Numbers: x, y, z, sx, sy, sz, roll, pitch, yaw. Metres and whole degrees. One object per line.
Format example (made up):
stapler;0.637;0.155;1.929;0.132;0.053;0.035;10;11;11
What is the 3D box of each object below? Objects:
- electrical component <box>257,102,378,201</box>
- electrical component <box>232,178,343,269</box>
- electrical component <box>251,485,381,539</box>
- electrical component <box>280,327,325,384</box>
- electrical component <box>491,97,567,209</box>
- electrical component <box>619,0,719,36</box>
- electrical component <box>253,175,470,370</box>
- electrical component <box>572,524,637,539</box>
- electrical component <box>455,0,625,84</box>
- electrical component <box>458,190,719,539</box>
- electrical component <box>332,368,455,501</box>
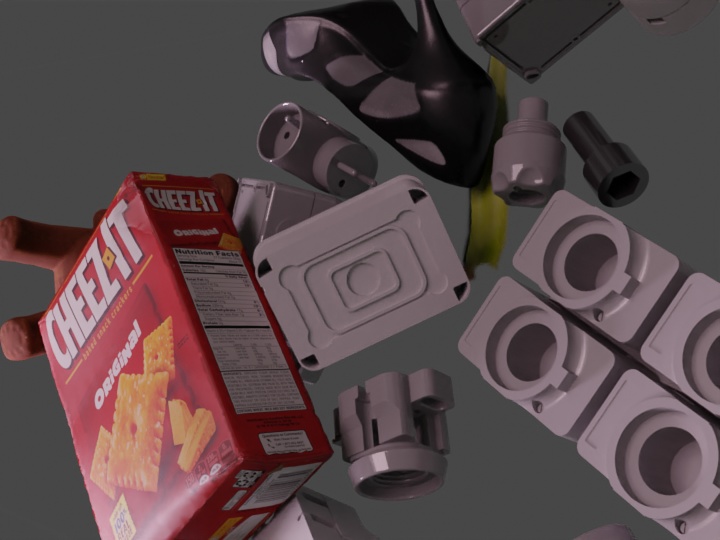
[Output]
electrical component;-0.018;-0.074;0.728;0.079;0.077;0.044;34;96;47
electrical component;-0.054;-0.027;0.745;0.096;0.061;0.061;17;94;67
electrical component;-0.022;0.170;0.622;0.050;0.056;0.089;-60;20;7
electrical component;-0.067;0.046;0.736;0.078;0.057;0.058;31;94;47
electrical component;0.101;-0.071;0.635;0.043;0.043;0.062;-11;64;41
electrical component;0.170;-0.168;0.607;0.055;0.047;0.055;-20;59;38
electrical component;0.000;0.000;0.643;0.113;0.078;0.057;-25;12;1
electrical component;0.117;0.156;0.510;0.055;0.055;0.047;-47;50;19
electrical component;0.113;-0.174;0.655;0.096;0.062;0.061;-38;49;26
electrical component;0.142;0.047;0.528;0.186;0.060;0.105;40;101;46
electrical component;0.020;0.099;0.628;0.078;0.058;0.057;-28;51;33
